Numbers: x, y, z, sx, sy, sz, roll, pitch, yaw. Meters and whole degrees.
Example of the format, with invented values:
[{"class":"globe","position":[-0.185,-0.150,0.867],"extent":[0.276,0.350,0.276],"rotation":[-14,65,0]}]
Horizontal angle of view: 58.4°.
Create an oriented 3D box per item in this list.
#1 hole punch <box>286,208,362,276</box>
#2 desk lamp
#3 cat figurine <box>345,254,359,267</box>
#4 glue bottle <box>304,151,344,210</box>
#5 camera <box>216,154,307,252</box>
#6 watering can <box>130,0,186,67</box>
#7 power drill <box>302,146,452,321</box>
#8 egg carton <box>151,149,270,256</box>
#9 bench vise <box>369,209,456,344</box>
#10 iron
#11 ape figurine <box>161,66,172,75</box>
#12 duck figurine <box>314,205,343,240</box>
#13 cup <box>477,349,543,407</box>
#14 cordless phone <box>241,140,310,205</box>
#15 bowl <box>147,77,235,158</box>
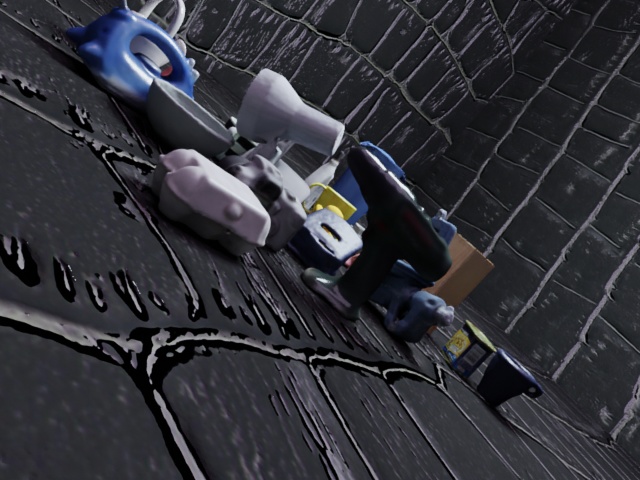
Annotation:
[{"class":"hole punch","position":[0.009,0.003,0.974],"extent":[0.108,0.091,0.101],"rotation":[43,9,11]},{"class":"desk lamp","position":[-0.074,-0.152,0.975],"extent":[0.203,0.213,0.118],"rotation":[42,9,2]},{"class":"cat figurine","position":[0.113,0.037,1.163],"extent":[0.067,0.117,0.127],"rotation":[39,9,-11]},{"class":"glue bottle","position":[0.001,-0.149,1.399],"extent":[0.037,0.173,0.078],"rotation":[44,9,18]},{"class":"camera","position":[-0.099,-0.076,0.870],"extent":[0.144,0.100,0.136],"rotation":[34,11,-37]},{"class":"watering can","position":[-0.334,-0.398,1.119],"extent":[0.101,0.194,0.173],"rotation":[41,9,1]},{"class":"power drill","position":[0.074,0.006,0.861],"extent":[0.230,0.208,0.075],"rotation":[40,9,-5]},{"class":"egg carton","position":[-0.131,-0.045,0.695],"extent":[0.151,0.069,0.107],"rotation":[33,12,-40]},{"class":"bench vise","position":[0.187,0.063,1.022],"extent":[0.207,0.219,0.122],"rotation":[46,10,29]},{"class":"iron","position":[-0.294,-0.301,0.996],"extent":[0.259,0.141,0.118],"rotation":[30,14,-50]},{"class":"ape figurine","position":[-0.299,-0.297,1.110],"extent":[0.076,0.092,0.077],"rotation":[37,10,-25]},{"class":"duck figurine","position":[0.012,-0.026,1.141],"extent":[0.104,0.086,0.078],"rotation":[46,10,28]},{"class":"cup","position":[0.360,0.282,1.103],"extent":[0.118,0.095,0.092],"rotation":[41,9,-3]},{"class":"cordless phone","position":[-0.063,-0.148,1.092],"extent":[0.147,0.185,0.094],"rotation":[42,9,4]},{"class":"bowl","position":[-0.227,-0.188,0.954],"extent":[0.168,0.074,0.167],"rotation":[40,9,-7]}]
